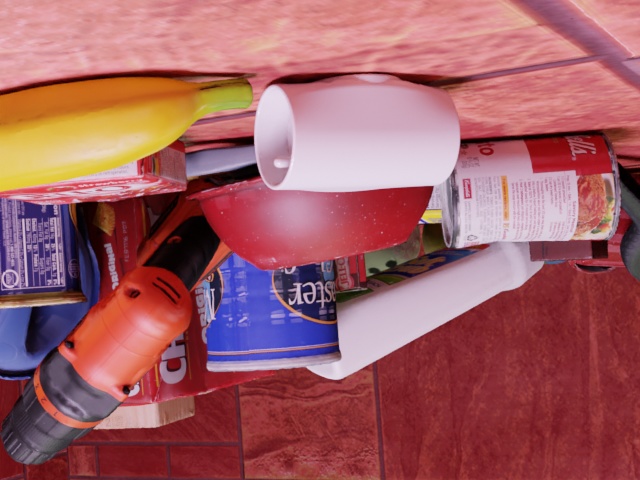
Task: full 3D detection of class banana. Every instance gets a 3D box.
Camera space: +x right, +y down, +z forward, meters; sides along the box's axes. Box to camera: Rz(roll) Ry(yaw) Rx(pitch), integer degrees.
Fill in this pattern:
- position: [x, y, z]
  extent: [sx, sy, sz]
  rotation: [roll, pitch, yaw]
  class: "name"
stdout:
- position: [-0.124, -0.038, 0.445]
  extent: [0.198, 0.037, 0.069]
  rotation: [-6, 176, 32]
  class: "banana"

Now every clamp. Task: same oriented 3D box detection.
- position: [0.292, -0.014, 0.851]
  extent: [0.120, 0.039, 0.171]
  rotation: [-5, 142, 18]
  class: "clamp"

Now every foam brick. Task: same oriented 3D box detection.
- position: [0.199, -0.022, 0.862]
  extent: [0.053, 0.078, 0.051]
  rotation: [-3, 179, 29]
  class: "foam brick"

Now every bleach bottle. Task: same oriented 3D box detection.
- position: [0.100, 0.042, 0.949]
  extent: [0.250, 0.068, 0.103]
  rotation: [-23, -170, -18]
  class: "bleach bottle"

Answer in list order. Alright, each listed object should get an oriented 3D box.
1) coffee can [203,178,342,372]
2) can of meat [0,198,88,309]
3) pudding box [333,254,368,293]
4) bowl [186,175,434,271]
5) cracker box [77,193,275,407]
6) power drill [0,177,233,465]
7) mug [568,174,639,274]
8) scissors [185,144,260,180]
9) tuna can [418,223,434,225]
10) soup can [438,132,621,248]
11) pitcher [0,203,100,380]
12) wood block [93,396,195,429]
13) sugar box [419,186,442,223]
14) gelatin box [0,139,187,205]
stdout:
- position: [-0.039, 0.025, 0.812]
  extent: [0.103, 0.140, 0.103]
  rotation: [-4, 177, 0]
  class: "coffee can"
- position: [-0.181, 0.000, 0.671]
  extent: [0.057, 0.084, 0.102]
  rotation: [-4, 177, -17]
  class: "can of meat"
- position: [-0.006, 0.001, 0.899]
  extent: [0.039, 0.090, 0.114]
  rotation: [-3, 177, -28]
  class: "pudding box"
- position: [0.003, -0.017, 0.644]
  extent: [0.162, 0.055, 0.162]
  rotation: [-11, -178, 0]
  class: "bowl"
- position: [-0.116, 0.045, 0.889]
  extent: [0.072, 0.164, 0.213]
  rotation: [-8, 176, 22]
  class: "cracker box"
- position: [-0.119, 0.048, 0.691]
  extent: [0.185, 0.057, 0.187]
  rotation: [-42, -168, 33]
  class: "power drill"
- position: [0.260, -0.010, 0.947]
  extent: [0.081, 0.093, 0.117]
  rotation: [2, 142, -17]
  class: "mug"
- position: [-0.027, -0.048, 0.567]
  extent: [0.096, 0.016, 0.202]
  rotation: [-8, 179, -18]
  class: "scissors"
- position: [0.068, -0.030, 0.942]
  extent: [0.086, 0.034, 0.086]
  rotation: [-4, 177, 0]
  class: "tuna can"
- position: [0.129, -0.030, 0.672]
  extent: [0.102, 0.068, 0.068]
  rotation: [-4, 177, 0]
  class: "soup can"
- position: [-0.295, 0.040, 0.800]
  extent: [0.243, 0.145, 0.148]
  rotation: [-3, 179, 41]
  class: "pitcher"
- position: [-0.190, 0.082, 1.082]
  extent: [0.090, 0.206, 0.090]
  rotation: [-5, 177, 19]
  class: "wood block"
- position: [0.109, -0.035, 0.772]
  extent: [0.176, 0.048, 0.093]
  rotation: [-5, 178, 1]
  class: "sugar box"
- position: [-0.121, -0.037, 0.546]
  extent: [0.089, 0.030, 0.073]
  rotation: [-5, 177, 10]
  class: "gelatin box"
